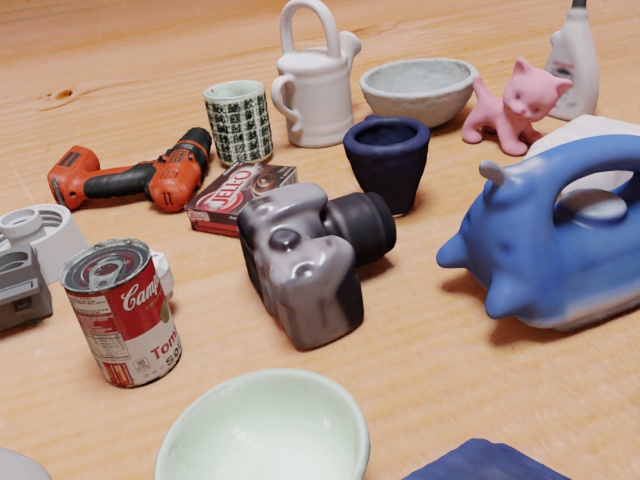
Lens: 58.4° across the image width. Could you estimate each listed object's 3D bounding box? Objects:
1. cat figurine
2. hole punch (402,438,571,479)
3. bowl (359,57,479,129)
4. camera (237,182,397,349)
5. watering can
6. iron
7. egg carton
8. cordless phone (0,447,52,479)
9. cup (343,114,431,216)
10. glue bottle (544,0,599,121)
[{"bbox_3d":[0.243,-0.175,0.719,0.067,0.118,0.127,-31,39,-31],"label":"cat figurine"},{"bbox_3d":[0.094,0.146,0.279,0.108,0.091,0.101,23,44,39],"label":"hole punch"},{"bbox_3d":[0.142,-0.204,0.825,0.167,0.075,0.167,-6,33,4],"label":"bowl"},{"bbox_3d":[0.005,0.002,0.512,0.137,0.101,0.142,-19,34,-17],"label":"camera"},{"bbox_3d":[-0.006,-0.241,0.804,0.100,0.194,0.173,4,35,18],"label":"watering can"},{"bbox_3d":[0.230,-0.029,0.473,0.258,0.142,0.118,-17,34,-13],"label":"iron"},{"bbox_3d":[0.287,-0.078,0.604,0.151,0.069,0.107,-29,38,-30],"label":"egg carton"},{"bbox_3d":[-0.207,0.134,0.276,0.094,0.185,0.147,-15,33,-11],"label":"cordless phone"},{"bbox_3d":[0.071,-0.082,0.634,0.092,0.095,0.117,-12,33,-6],"label":"cup"},{"bbox_3d":[0.334,-0.247,0.759,0.037,0.173,0.077,-27,37,-27],"label":"glue bottle"}]
